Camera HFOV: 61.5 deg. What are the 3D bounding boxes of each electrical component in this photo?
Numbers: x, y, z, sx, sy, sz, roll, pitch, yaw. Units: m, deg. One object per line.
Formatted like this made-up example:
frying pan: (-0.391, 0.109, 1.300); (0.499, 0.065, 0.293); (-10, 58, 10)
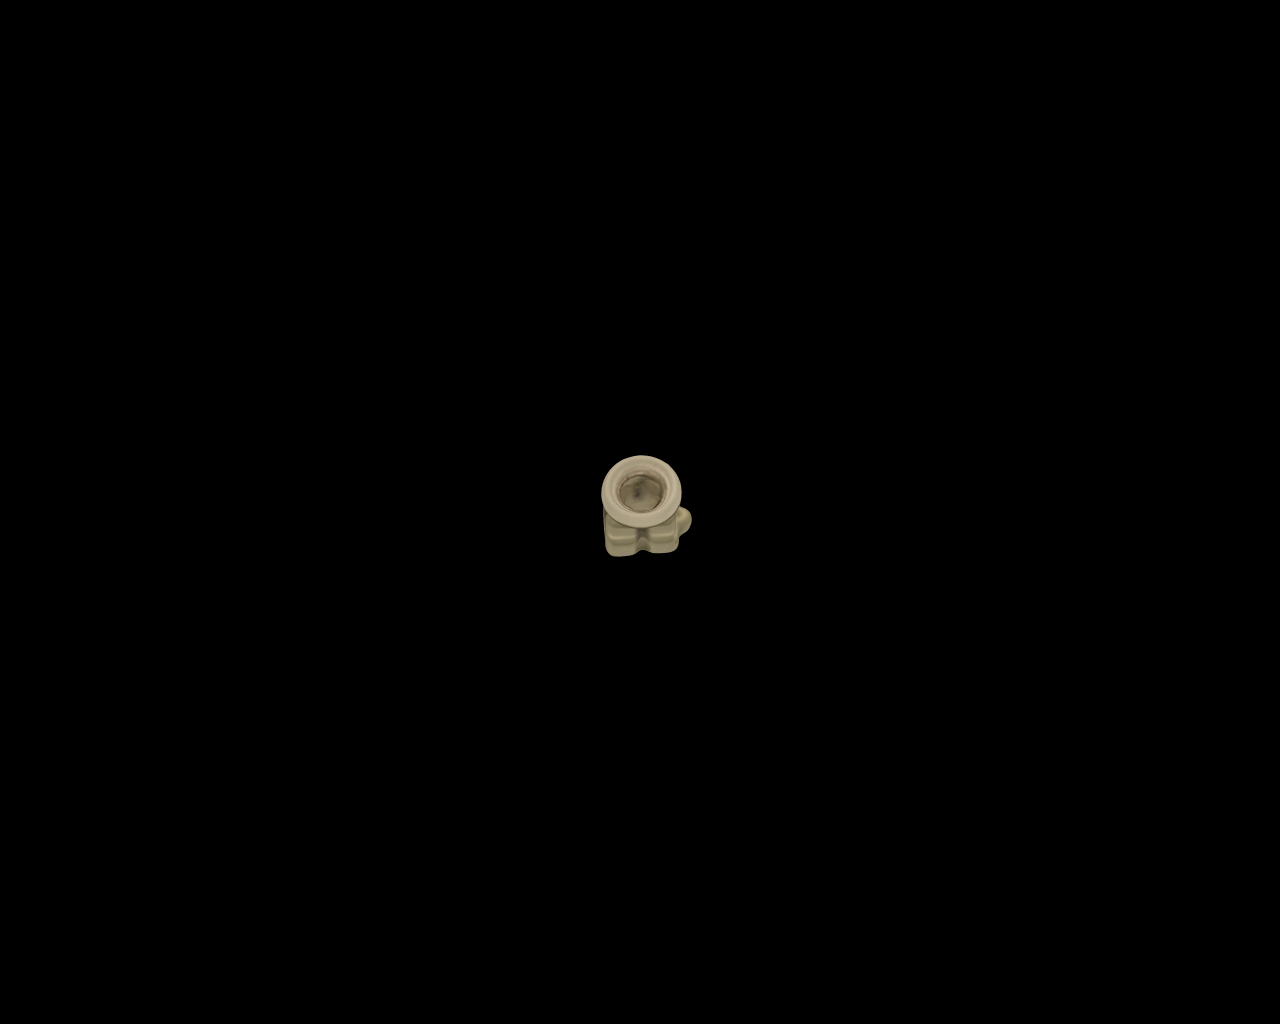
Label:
electrical component: (0.001, -0.003, 0.650); (0.066, 0.048, 0.055); (-5, -31, -3)
